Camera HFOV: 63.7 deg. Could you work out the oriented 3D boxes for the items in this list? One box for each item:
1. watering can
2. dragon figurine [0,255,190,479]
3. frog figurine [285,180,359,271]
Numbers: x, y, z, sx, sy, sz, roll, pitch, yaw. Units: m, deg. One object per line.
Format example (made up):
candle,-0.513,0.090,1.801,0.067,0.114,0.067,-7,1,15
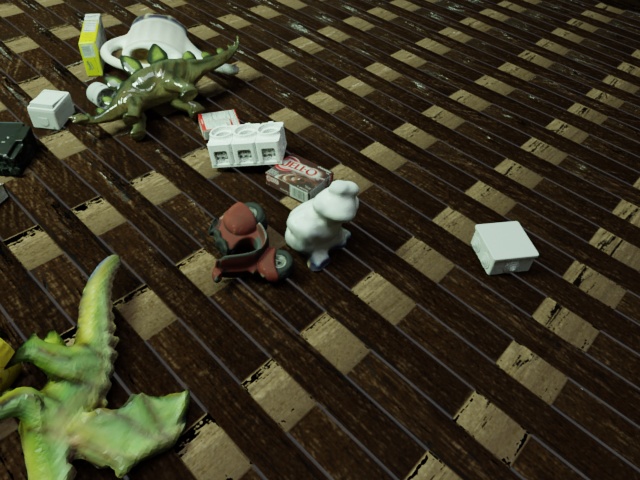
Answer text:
watering can,-0.389,-0.501,1.361,0.348,0.101,0.230,1,48,-10
dragon figurine,-0.294,0.206,0.695,0.242,0.119,0.420,26,48,-3
frog figurine,0.003,-0.046,0.907,0.139,0.155,0.125,-24,51,-26
